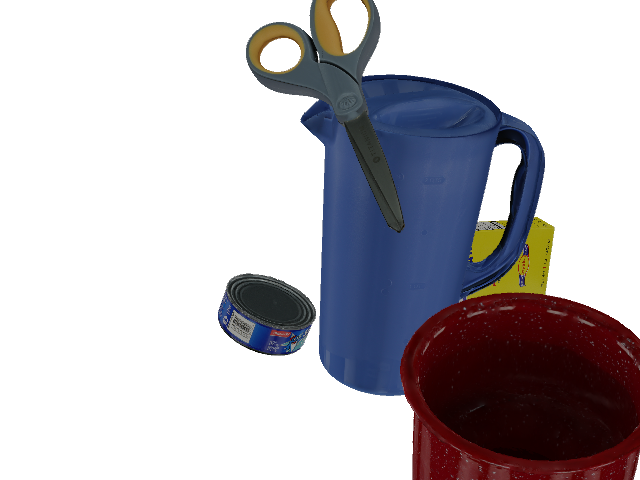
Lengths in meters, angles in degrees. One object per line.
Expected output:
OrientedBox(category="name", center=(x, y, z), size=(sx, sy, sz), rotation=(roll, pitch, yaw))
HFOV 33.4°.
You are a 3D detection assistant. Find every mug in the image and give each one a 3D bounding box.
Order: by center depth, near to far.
OrientedBox(category="mug", center=(0.088, 0.080, 0.399), size=(0.117, 0.081, 0.093), rotation=(5, 36, 9))

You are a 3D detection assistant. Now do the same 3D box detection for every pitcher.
OrientedBox(category="pitcher", center=(0.072, -0.001, 0.852), size=(0.149, 0.243, 0.144), rotation=(27, 35, 36))

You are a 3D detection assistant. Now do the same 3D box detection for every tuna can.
OrientedBox(category="tuna can", center=(-0.050, 0.068, 0.975), size=(0.086, 0.034, 0.086), rotation=(18, 25, -9))

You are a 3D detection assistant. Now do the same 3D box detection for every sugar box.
OrientedBox(category="sugar box", center=(0.190, 0.025, 1.275), size=(0.176, 0.093, 0.048), rotation=(-5, 20, -24))

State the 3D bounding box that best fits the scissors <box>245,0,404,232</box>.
OrientedBox(category="scissors", center=(-0.001, -0.078, 0.629), size=(0.096, 0.201, 0.016), rotation=(-13, -37, 17))
